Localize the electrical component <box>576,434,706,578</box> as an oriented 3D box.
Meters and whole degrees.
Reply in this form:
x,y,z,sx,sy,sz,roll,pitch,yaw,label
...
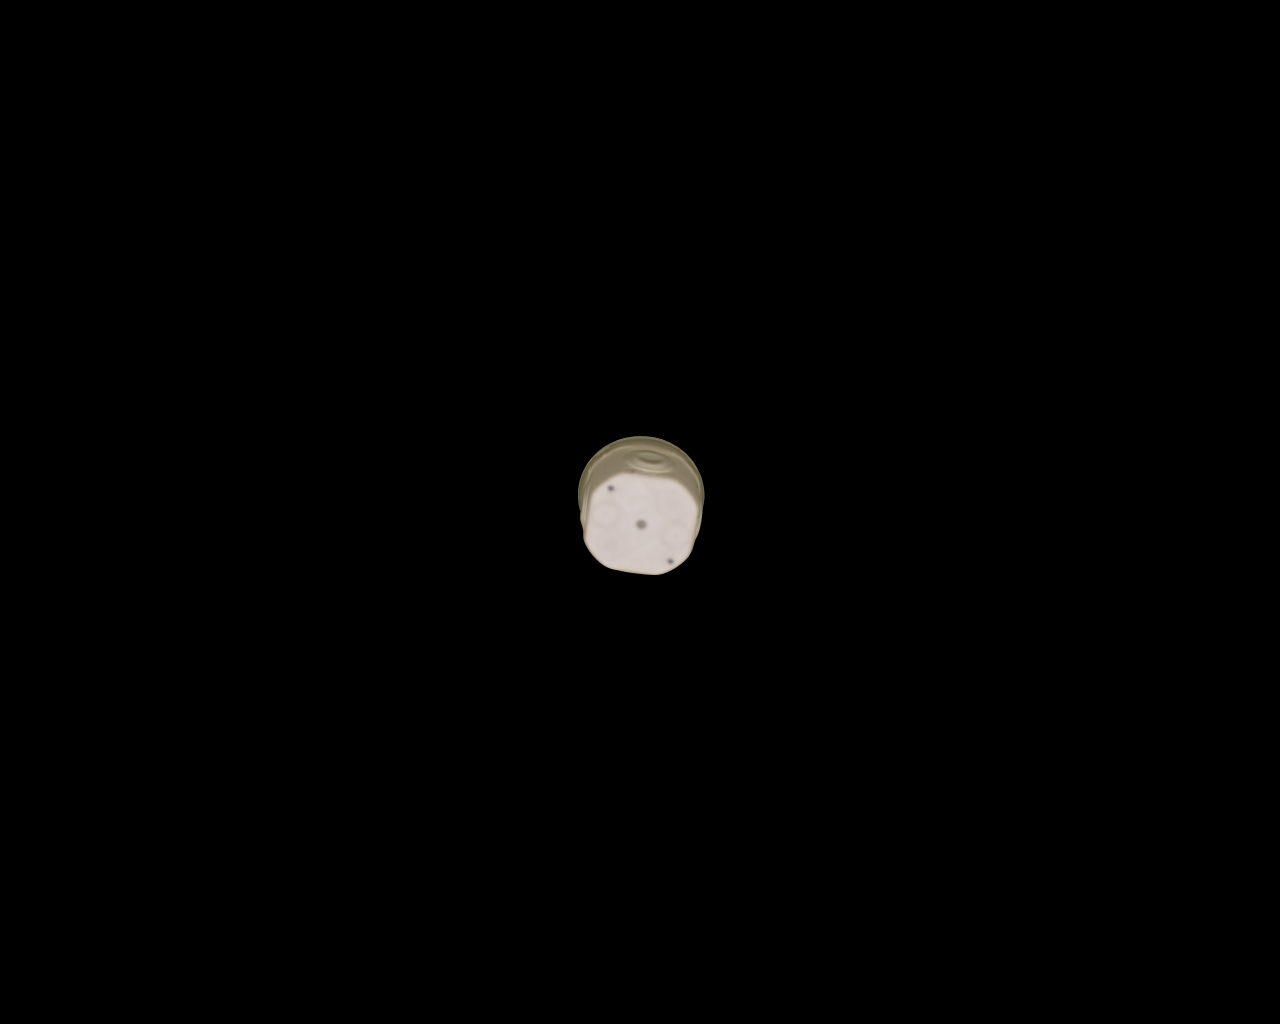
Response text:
x,y,z,sx,sy,sz,roll,pitch,yaw,label
0.001,-0.003,0.650,0.080,0.080,0.051,0,24,0,electrical component
